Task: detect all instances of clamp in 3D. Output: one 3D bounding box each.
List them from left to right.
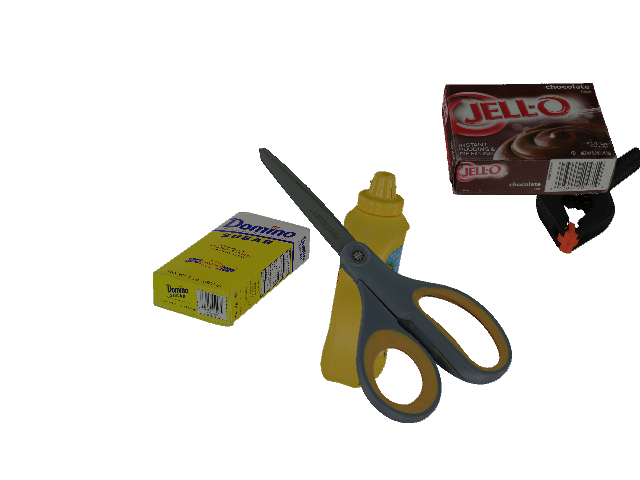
[{"bbox_3d":[0.259,-0.059,1.109,0.120,0.039,0.171,17,45,19],"label":"clamp"}]

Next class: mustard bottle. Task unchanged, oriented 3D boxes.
[{"bbox_3d":[0.044,0.031,0.969,0.058,0.192,0.096,15,21,15],"label":"mustard bottle"}]

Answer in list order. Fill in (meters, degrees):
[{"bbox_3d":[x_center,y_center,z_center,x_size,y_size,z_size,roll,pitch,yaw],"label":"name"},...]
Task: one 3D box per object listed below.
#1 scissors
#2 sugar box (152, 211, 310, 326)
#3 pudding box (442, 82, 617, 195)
[{"bbox_3d":[0.016,0.029,0.622,0.202,0.096,0.016,34,-25,15],"label":"scissors"},{"bbox_3d":[-0.090,0.025,1.128,0.093,0.048,0.176,14,31,22],"label":"sugar box"},{"bbox_3d":[0.147,-0.074,0.768,0.113,0.039,0.090,1,44,-1],"label":"pudding box"}]
